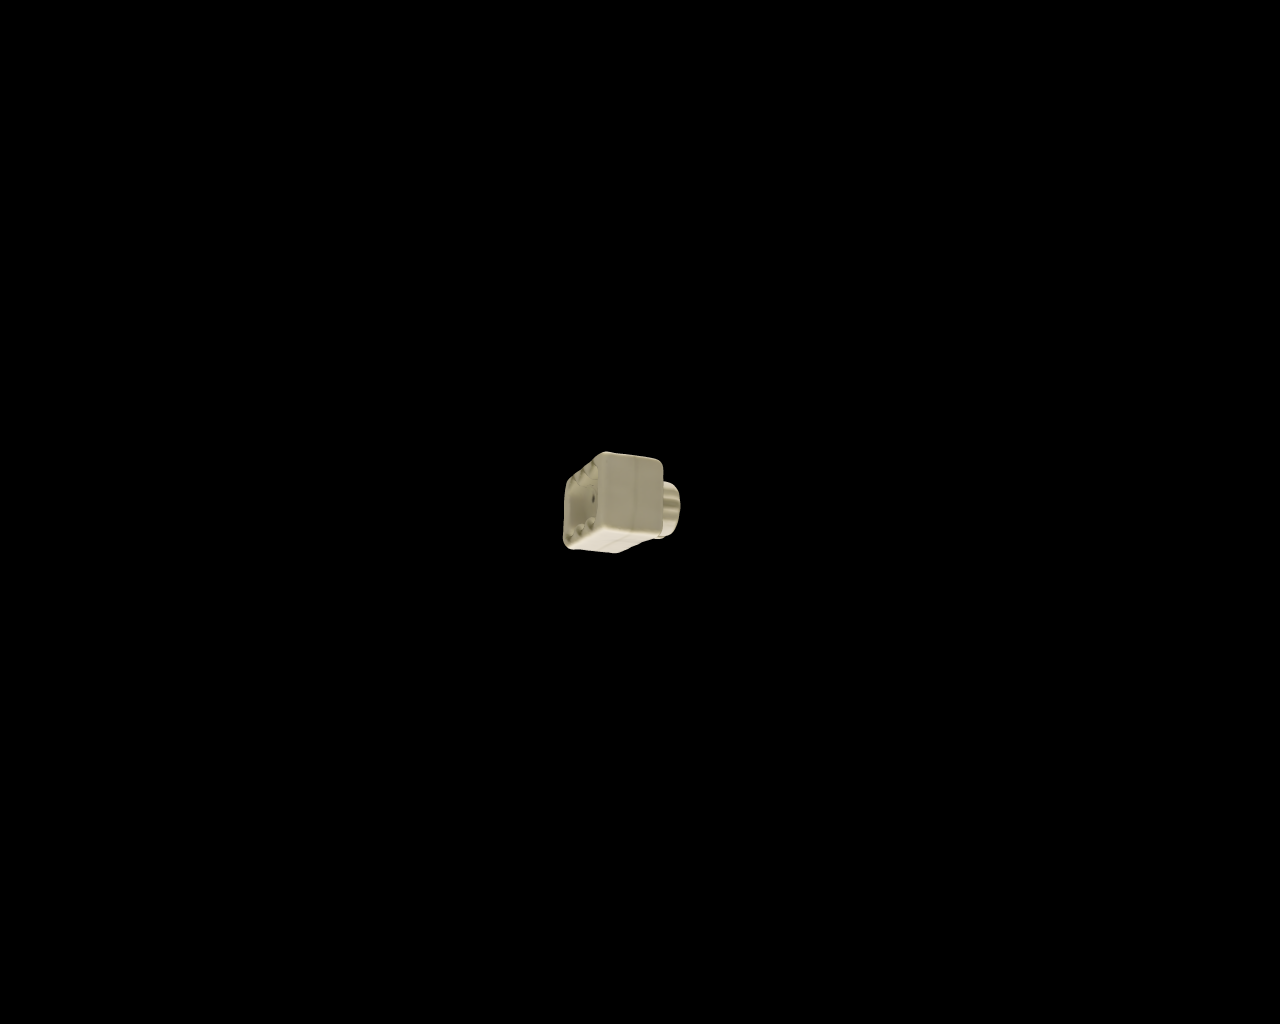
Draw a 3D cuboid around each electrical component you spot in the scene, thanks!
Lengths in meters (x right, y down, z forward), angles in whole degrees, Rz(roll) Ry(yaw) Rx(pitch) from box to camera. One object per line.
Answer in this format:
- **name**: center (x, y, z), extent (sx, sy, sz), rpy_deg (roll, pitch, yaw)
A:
- **electrical component**: center (0.001, -0.003, 0.650), extent (0.077, 0.047, 0.065), rpy_deg (6, -15, -23)
